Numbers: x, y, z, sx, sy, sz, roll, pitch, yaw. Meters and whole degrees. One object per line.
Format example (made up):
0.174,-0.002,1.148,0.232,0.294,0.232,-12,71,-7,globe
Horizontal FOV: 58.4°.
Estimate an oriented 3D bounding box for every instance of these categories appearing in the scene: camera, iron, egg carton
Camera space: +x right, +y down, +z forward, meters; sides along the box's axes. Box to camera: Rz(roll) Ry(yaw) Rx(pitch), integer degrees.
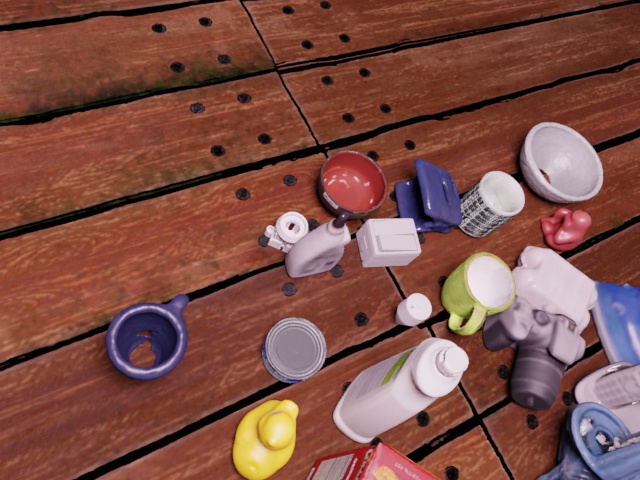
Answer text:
0.327,0.175,0.871,0.143,0.100,0.137,30,60,-4,camera
0.555,0.163,0.937,0.119,0.141,0.258,-17,73,-26,iron
0.386,0.084,0.954,0.150,0.069,0.107,36,59,-1,egg carton

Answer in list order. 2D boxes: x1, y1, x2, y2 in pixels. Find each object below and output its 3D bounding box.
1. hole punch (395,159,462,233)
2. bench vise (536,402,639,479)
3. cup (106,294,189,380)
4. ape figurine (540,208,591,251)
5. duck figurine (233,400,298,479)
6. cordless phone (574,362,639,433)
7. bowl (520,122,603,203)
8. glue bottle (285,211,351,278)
0.188,-0.073,0.944,0.101,0.091,0.108,0,66,-20,hole punch
0.395,0.308,0.765,0.121,0.219,0.207,21,61,-9,bench vise
-0.206,0.123,0.706,0.091,0.095,0.118,36,59,-1,cup
0.439,-0.023,1.011,0.076,0.092,0.078,46,60,5,ape figurine
-0.061,0.243,0.707,0.077,0.086,0.105,34,59,-2,duck figurine
0.487,0.247,0.847,0.094,0.185,0.147,-24,76,-27,cordless phone
0.436,-0.133,1.071,0.168,0.074,0.167,8,64,-16,bowl
0.007,0.003,0.794,0.078,0.173,0.037,-10,69,-23,glue bottle
